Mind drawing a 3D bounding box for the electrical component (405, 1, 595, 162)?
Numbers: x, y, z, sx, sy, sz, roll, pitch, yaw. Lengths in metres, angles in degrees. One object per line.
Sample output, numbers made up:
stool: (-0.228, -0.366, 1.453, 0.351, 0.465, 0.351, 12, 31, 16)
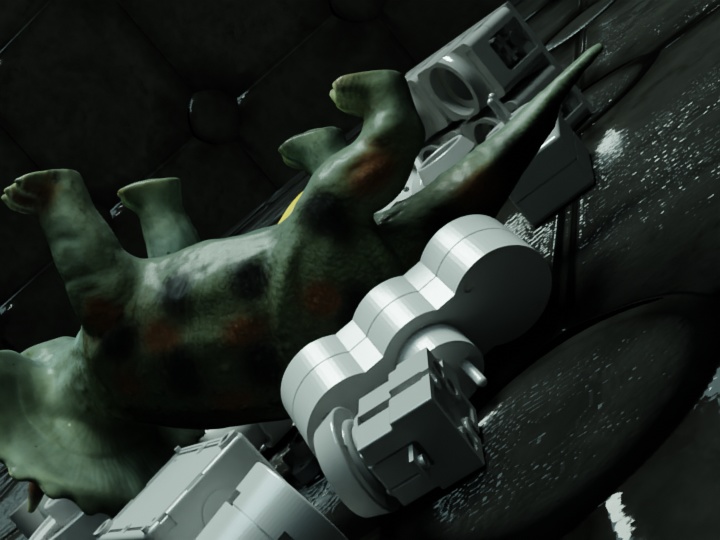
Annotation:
electrical component: (0.091, -0.130, 0.881, 0.060, 0.105, 0.186, -44, 10, -20)

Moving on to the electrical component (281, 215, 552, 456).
electrical component: (0.032, 0.040, 0.492, 0.138, 0.052, 0.073, -41, 34, -1)

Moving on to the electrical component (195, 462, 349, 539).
electrical component: (-0.035, 0.111, 0.418, 0.047, 0.055, 0.055, -47, 11, -15)

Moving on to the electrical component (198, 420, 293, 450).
electrical component: (-0.073, 0.097, 0.659, 0.055, 0.045, 0.045, -44, 10, -23)

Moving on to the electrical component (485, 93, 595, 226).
electrical component: (0.105, -0.080, 0.680, 0.047, 0.075, 0.083, -37, 10, 19)

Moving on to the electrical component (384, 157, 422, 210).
electrical component: (0.009, -0.036, 0.934, 0.138, 0.052, 0.073, -46, -24, -4)

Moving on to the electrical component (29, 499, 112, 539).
electrical component: (-0.169, 0.161, 0.696, 0.108, 0.060, 0.108, -39, 9, 8)

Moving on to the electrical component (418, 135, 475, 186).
electrical component: (0.076, -0.065, 0.792, 0.066, 0.055, 0.048, -43, 10, -16)

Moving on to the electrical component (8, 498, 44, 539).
electrical component: (-0.259, 0.207, 0.881, 0.040, 0.046, 0.040, -42, 5, 5)

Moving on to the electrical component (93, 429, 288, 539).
electrical component: (-0.073, 0.120, 0.495, 0.061, 0.061, 0.096, -46, 10, -30)

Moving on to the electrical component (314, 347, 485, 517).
electrical component: (0.015, 0.068, 0.435, 0.055, 0.048, 0.066, -34, 18, 13)

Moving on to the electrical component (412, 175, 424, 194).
electrical component: (0.072, -0.068, 0.875, 0.046, 0.040, 0.040, -23, 19, 46)
